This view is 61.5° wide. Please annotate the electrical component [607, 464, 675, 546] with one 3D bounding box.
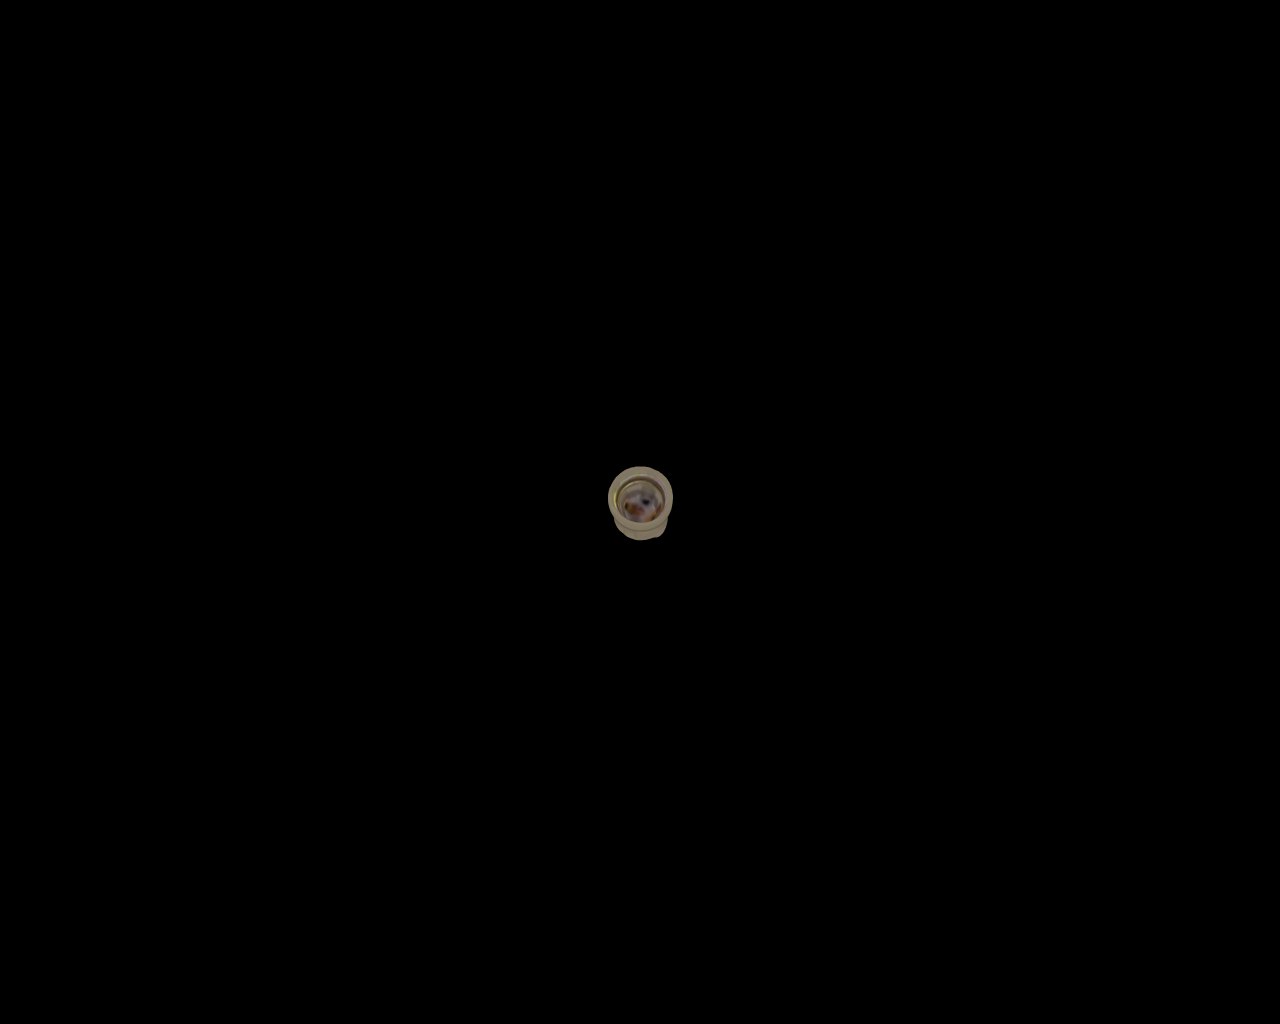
[{"bbox_3d":[0.001,-0.003,0.650,0.040,0.040,0.046,0,-19,0],"label":"electrical component"}]
